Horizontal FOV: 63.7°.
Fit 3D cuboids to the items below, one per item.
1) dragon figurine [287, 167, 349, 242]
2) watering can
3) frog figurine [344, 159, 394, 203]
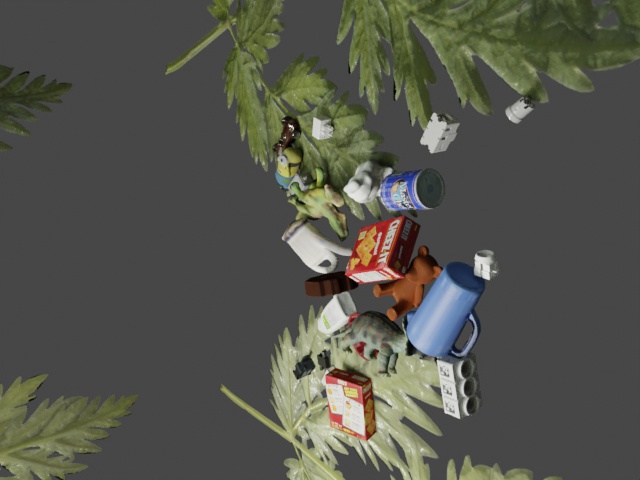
[{"bbox_3d":[0.005,-0.088,1.747,0.246,0.123,0.402,54,160,20],"label":"dragon figurine"},{"bbox_3d":[-0.012,0.013,1.758,0.224,0.105,0.343,46,155,-3],"label":"watering can"},{"bbox_3d":[0.121,-0.161,1.467,0.125,0.160,0.134,59,144,26],"label":"frog figurine"}]
